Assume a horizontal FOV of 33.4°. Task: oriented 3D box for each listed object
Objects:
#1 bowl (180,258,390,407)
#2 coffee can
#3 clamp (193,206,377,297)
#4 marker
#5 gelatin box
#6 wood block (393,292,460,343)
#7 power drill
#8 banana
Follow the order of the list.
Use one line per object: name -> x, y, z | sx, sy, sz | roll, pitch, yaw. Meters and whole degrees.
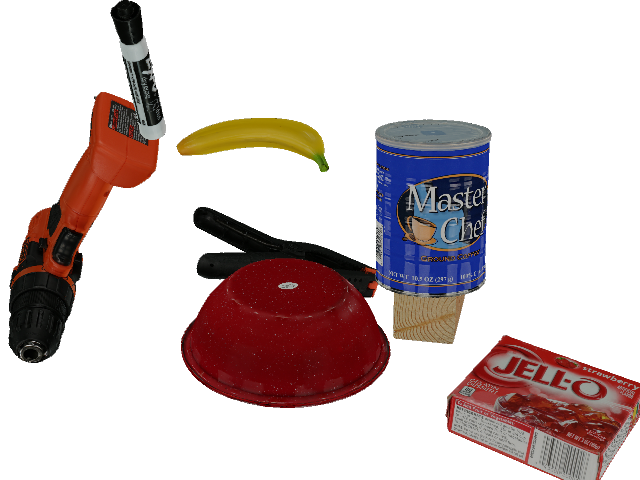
bowl -> -0.025, 0.058, 0.811 | 0.162, 0.055, 0.162 | 2, 27, -1
coffee can -> 0.100, -0.031, 0.967 | 0.103, 0.140, 0.103 | -1, 17, 0
clamp -> -0.038, 0.024, 1.112 | 0.210, 0.036, 0.164 | 17, 18, -6
marker -> -0.121, -0.113, 0.715 | 0.020, 0.020, 0.121 | 0, -35, 2
gelatin box -> 0.125, 0.093, 0.594 | 0.089, 0.030, 0.073 | 20, 33, 28
wood block -> 0.171, 0.069, 1.621 | 0.091, 0.090, 0.206 | 4, 22, 12
power drill -> -0.198, -0.014, 0.867 | 0.057, 0.188, 0.184 | 25, 28, -24
banana -> -0.078, -0.125, 1.319 | 0.198, 0.037, 0.069 | 6, 39, 16
